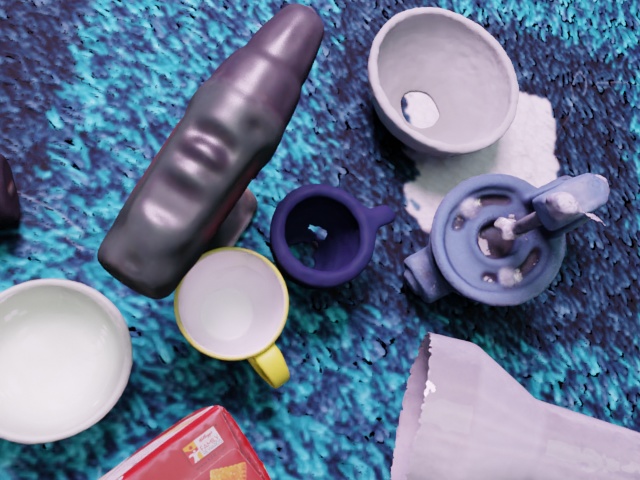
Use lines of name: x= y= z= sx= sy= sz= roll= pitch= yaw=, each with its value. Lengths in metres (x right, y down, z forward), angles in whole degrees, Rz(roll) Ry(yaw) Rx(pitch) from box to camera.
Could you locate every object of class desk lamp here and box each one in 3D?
desk lamp: x=0.133 y=0.159 z=0.449 sx=0.203 sy=0.213 sz=0.118 roll=18 pitch=70 yaw=-9

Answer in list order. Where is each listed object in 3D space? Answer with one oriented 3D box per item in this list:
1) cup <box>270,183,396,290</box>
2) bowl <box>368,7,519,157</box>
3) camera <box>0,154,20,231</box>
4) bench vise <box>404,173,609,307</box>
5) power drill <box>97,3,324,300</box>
cup: x=0.005 y=0.002 z=0.524 sx=0.118 sy=0.095 sz=0.091 roll=-20 pitch=80 yaw=-19
bowl: x=0.121 y=-0.156 z=0.612 sx=0.168 sy=0.074 sz=0.167 roll=4 pitch=73 yaw=-14
camera: x=-0.313 y=-0.018 z=0.441 sx=0.137 sy=0.100 sz=0.143 roll=-11 pitch=77 yaw=-18
bench vise: x=0.190 y=-0.029 z=0.516 sx=0.121 sy=0.219 sz=0.208 roll=46 pitch=68 yaw=2
power drill: x=-0.083 y=-0.051 z=0.455 sx=0.075 sy=0.208 sz=0.230 roll=31 pitch=69 yaw=-4
